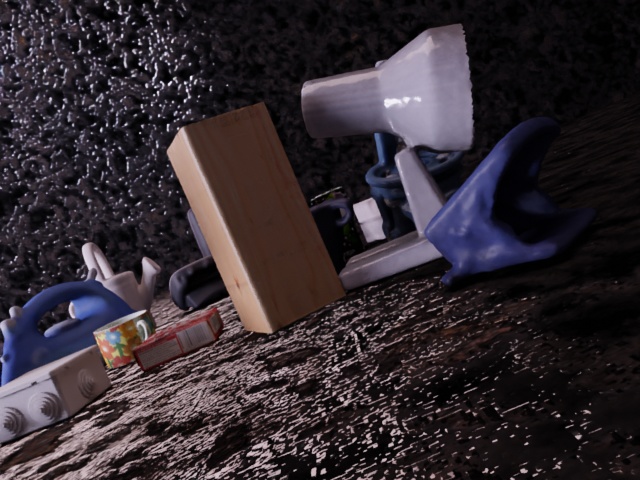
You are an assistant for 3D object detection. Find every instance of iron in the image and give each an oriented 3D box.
[{"bbox_3d":[-0.377,0.131,0.830,0.118,0.141,0.259,-22,4,21],"label":"iron"}]

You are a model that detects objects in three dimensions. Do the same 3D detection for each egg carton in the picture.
[{"bbox_3d":[0.082,-0.033,0.988,0.150,0.069,0.107,-20,4,42],"label":"egg carton"}]

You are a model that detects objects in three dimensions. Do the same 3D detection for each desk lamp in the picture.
[{"bbox_3d":[0.081,-0.085,0.581,0.203,0.213,0.118,-22,4,12],"label":"desk lamp"}]

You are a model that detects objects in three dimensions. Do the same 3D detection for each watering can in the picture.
[{"bbox_3d":[-0.385,0.091,1.076,0.173,0.194,0.100,-25,4,-27],"label":"watering can"}]

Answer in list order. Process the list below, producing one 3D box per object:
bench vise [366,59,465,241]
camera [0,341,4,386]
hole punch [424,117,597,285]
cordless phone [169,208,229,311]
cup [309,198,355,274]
[{"bbox_3d":[0.089,-0.101,0.723,0.122,0.220,0.207,-25,4,-31],"label":"bench vise"},{"bbox_3d":[-0.505,0.207,0.846,0.143,0.101,0.136,-24,4,-18],"label":"camera"},{"bbox_3d":[0.129,-0.029,0.416,0.100,0.091,0.109,-20,5,42],"label":"hole punch"},{"bbox_3d":[-0.236,0.031,1.107,0.148,0.185,0.094,-25,4,-34],"label":"cordless phone"},{"bbox_3d":[0.007,0.003,0.712,0.117,0.095,0.092,-20,4,37],"label":"cup"}]
